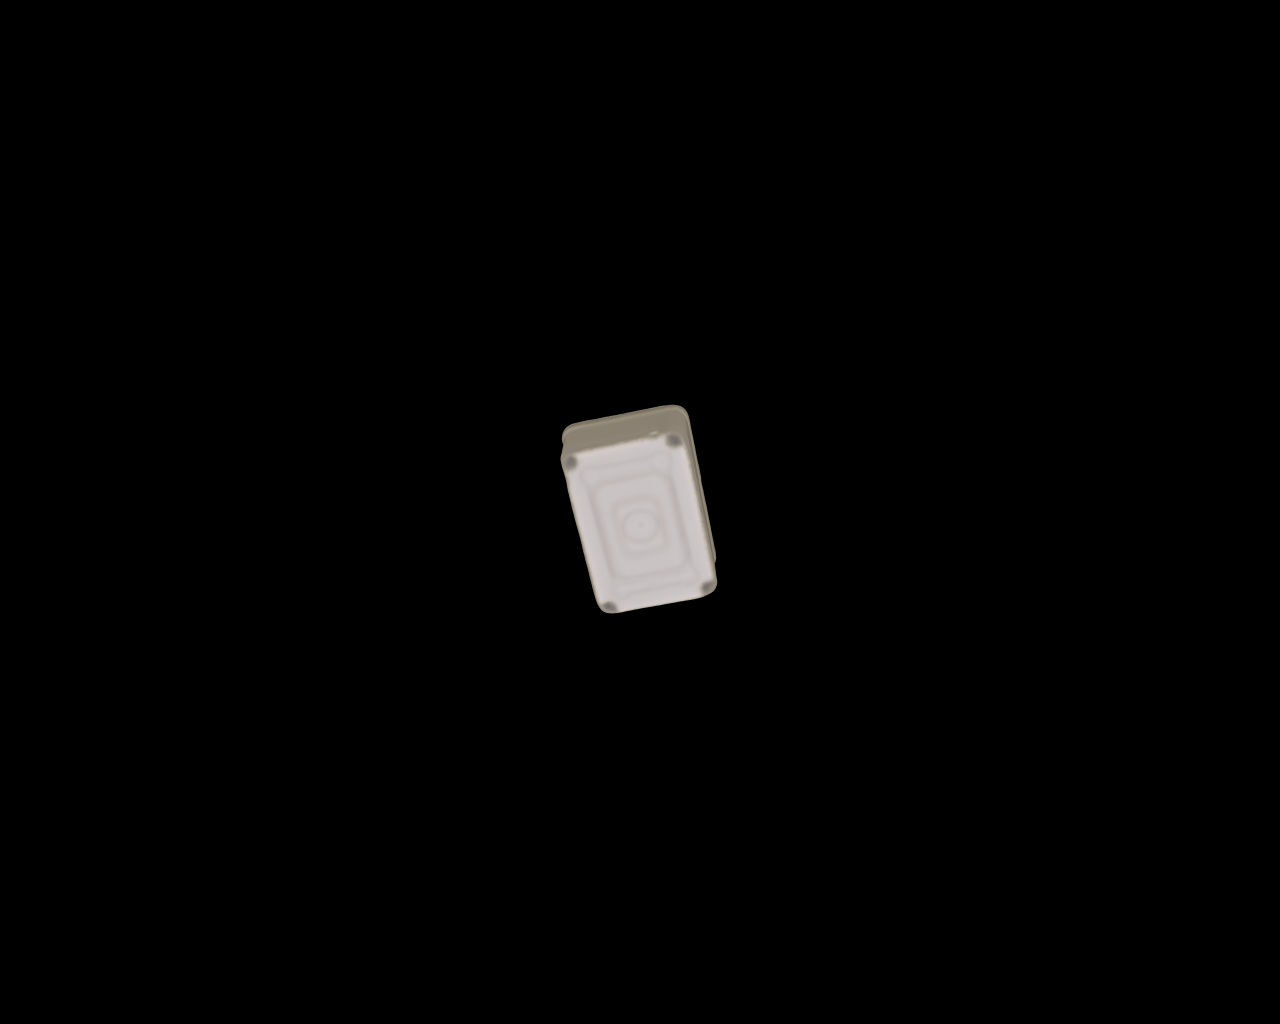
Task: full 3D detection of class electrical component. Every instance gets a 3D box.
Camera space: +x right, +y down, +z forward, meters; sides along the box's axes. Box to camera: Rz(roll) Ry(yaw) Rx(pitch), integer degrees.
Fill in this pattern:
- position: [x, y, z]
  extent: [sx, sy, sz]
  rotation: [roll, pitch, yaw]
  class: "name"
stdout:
- position: [0.001, -0.003, 0.650]
  extent: [0.078, 0.113, 0.057]
  rotation: [-11, 24, 5]
  class: "electrical component"
